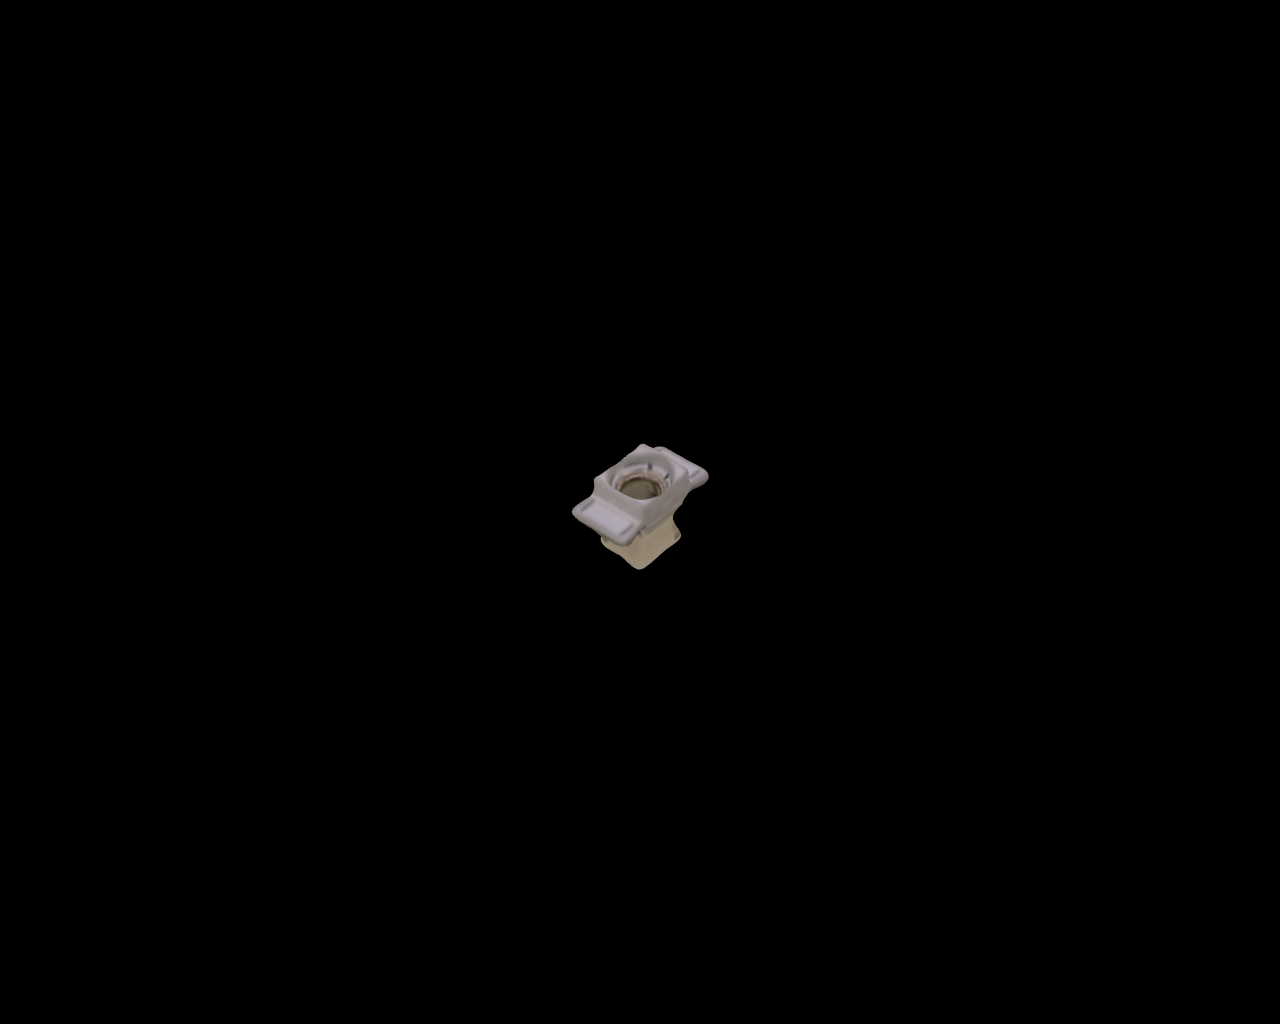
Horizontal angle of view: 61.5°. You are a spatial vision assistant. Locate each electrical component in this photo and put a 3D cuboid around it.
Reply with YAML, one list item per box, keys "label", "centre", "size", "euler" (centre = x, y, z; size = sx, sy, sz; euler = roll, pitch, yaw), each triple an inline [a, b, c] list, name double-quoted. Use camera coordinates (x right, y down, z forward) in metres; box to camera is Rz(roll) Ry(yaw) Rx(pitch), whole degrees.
- label: "electrical component"
  centre: [0.001, -0.003, 0.650]
  size: [0.042, 0.063, 0.081]
  euler: [33, 54, 29]
